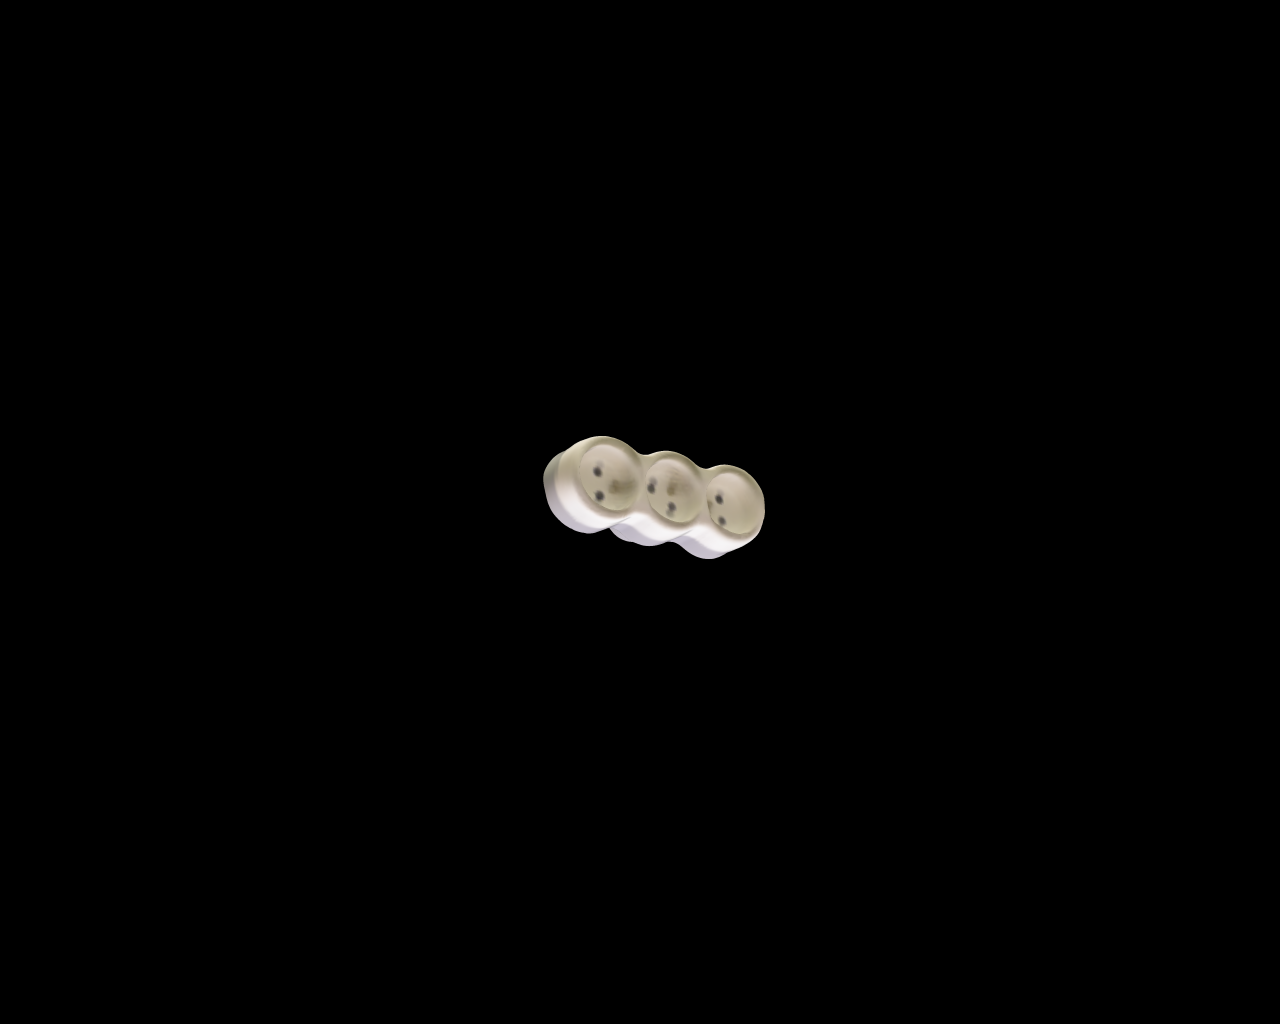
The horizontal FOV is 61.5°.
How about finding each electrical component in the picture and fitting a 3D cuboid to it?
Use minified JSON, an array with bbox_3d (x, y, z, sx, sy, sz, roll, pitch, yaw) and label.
[{"bbox_3d":[0.001,-0.003,0.650,0.138,0.052,0.073,12,-23,-31],"label":"electrical component"}]
